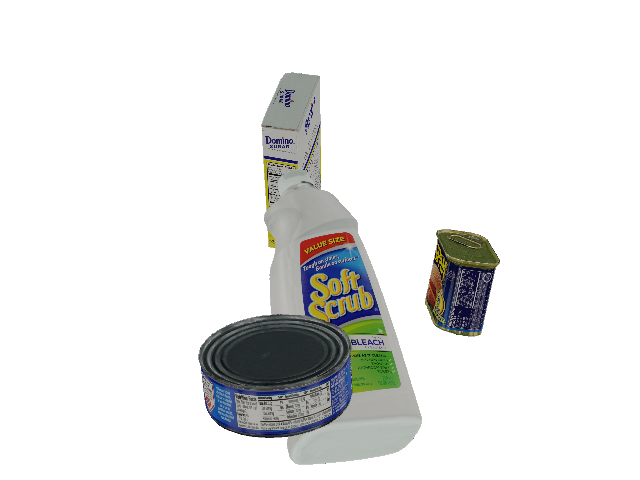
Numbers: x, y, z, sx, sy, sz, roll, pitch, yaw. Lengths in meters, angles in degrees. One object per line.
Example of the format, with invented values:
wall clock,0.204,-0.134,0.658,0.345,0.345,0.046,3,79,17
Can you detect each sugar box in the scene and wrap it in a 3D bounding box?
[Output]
sugar box,-0.029,-0.081,1.131,0.048,0.176,0.093,8,46,11

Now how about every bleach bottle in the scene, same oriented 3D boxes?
bleach bottle,-0.001,0.048,0.846,0.102,0.251,0.068,-2,-36,-21

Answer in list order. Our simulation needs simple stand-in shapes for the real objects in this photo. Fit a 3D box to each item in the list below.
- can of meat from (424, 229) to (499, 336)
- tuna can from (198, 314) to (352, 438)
can of meat,0.148,0.044,1.135,0.057,0.084,0.102,7,18,-5
tuna can,-0.024,0.075,0.602,0.086,0.034,0.086,-3,22,1
